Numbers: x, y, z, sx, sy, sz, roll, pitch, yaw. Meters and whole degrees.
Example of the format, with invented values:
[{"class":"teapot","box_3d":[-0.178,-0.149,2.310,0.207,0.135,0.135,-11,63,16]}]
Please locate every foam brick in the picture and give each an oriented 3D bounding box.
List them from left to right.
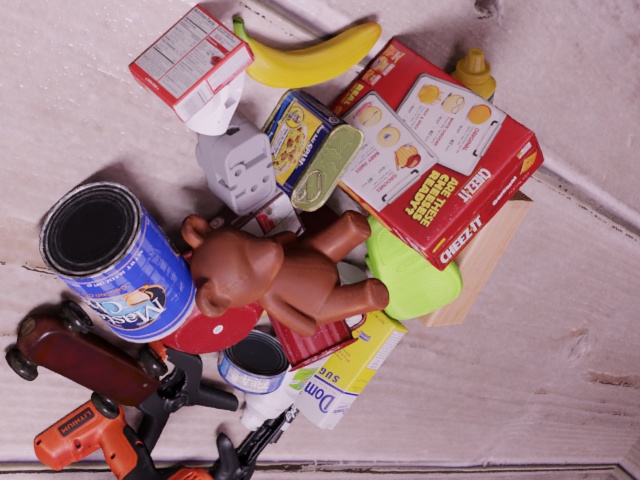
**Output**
[{"class":"foam brick","box_3d":[-0.008,0.002,1.257,0.078,0.051,0.053,-40,145,-13]}]

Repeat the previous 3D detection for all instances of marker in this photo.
[{"class":"marker","box_3d":[-0.037,0.239,1.504,0.121,0.020,0.020,-54,147,10]}]

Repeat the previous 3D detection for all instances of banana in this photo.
[{"class":"banana","box_3d":[-0.013,-0.185,1.067,0.197,0.037,0.070,-11,135,-44]}]

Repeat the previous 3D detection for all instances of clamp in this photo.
[{"class":"clamp","box_3d":[-0.183,0.192,1.265,0.164,0.036,0.210,-37,145,-17]},{"class":"clamp","box_3d":[-0.119,0.306,1.460,0.120,0.039,0.172,-1,126,-48]}]

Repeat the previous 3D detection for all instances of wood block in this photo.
[{"class":"wood block","box_3d":[0.189,0.008,1.460,0.090,0.091,0.206,-1,125,-48]}]

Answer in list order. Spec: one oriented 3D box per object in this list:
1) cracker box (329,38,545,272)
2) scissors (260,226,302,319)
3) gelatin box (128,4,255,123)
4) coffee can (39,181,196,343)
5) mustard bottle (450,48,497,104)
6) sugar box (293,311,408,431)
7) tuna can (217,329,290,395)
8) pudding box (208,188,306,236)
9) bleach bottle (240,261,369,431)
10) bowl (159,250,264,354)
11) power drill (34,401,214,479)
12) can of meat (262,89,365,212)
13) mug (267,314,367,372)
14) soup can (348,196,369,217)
[{"class":"cracker box","box_3d":[0.103,-0.093,1.135,0.164,0.214,0.072,-47,146,-2]},{"class":"scissors","box_3d":[-0.053,0.046,1.243,0.202,0.016,0.096,-49,160,30]},{"class":"gelatin box","box_3d":[-0.113,-0.157,0.946,0.089,0.073,0.030,-43,148,-9]},{"class":"coffee can","box_3d":[-0.189,0.023,1.020,0.102,0.103,0.140,-42,147,-9]},{"class":"mustard bottle","box_3d":[0.178,-0.150,1.306,0.096,0.058,0.192,-45,151,-37]},{"class":"sugar box","box_3d":[0.028,0.158,1.426,0.176,0.093,0.048,-53,147,8]},{"class":"tuna can","box_3d":[-0.081,0.148,1.295,0.085,0.086,0.034,-12,134,-43]},{"class":"pudding box","box_3d":[-0.077,-0.008,1.179,0.113,0.039,0.090,-39,148,-10]},{"class":"bleach bottle","box_3d":[-0.028,0.143,1.374,0.251,0.068,0.102,-54,151,13]},{"class":"bowl","box_3d":[-0.120,0.076,1.155,0.162,0.055,0.162,-17,146,-12]},{"class":"power drill","box_3d":[-0.230,0.270,1.154,0.184,0.188,0.057,-33,146,-25]},{"class":"can of meat","box_3d":[-0.017,-0.095,1.113,0.057,0.084,0.102,14,113,-55]},{"class":"mug","box_3d":[-0.001,0.096,1.270,0.117,0.081,0.093,-25,171,-4]},{"class":"soup can","box_3d":[0.061,-0.069,1.250,0.068,0.069,0.102,-47,149,-2]}]
